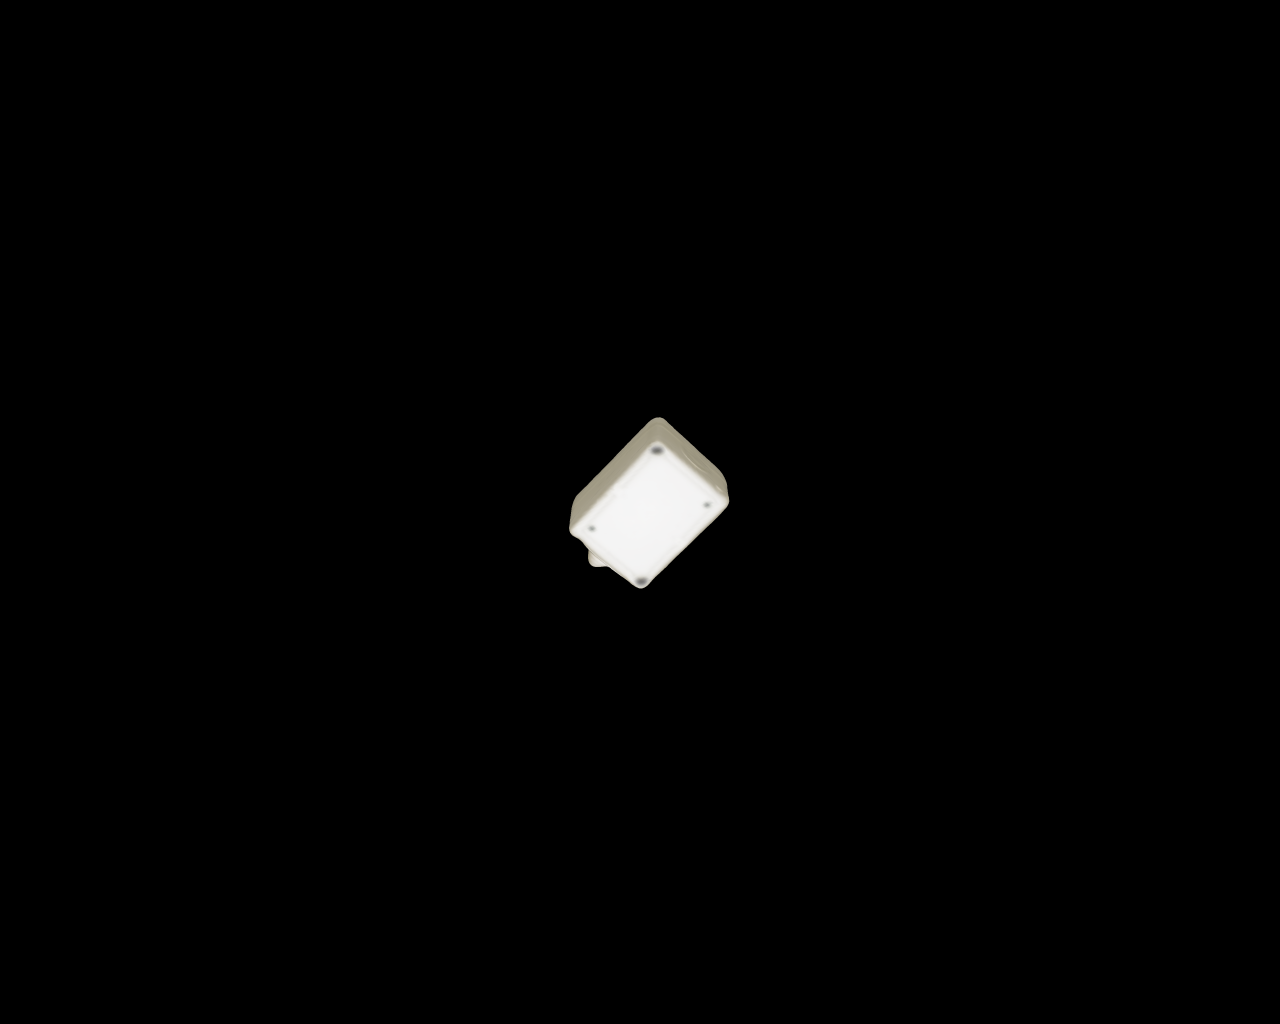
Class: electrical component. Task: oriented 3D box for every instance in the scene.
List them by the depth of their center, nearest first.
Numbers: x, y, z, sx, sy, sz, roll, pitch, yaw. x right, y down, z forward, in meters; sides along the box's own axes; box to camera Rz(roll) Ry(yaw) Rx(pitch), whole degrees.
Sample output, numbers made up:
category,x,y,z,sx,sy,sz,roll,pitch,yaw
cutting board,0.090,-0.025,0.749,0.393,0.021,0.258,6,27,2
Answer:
category,x,y,z,sx,sy,sz,roll,pitch,yaw
electrical component,0.001,-0.003,0.650,0.061,0.096,0.061,41,16,-14
